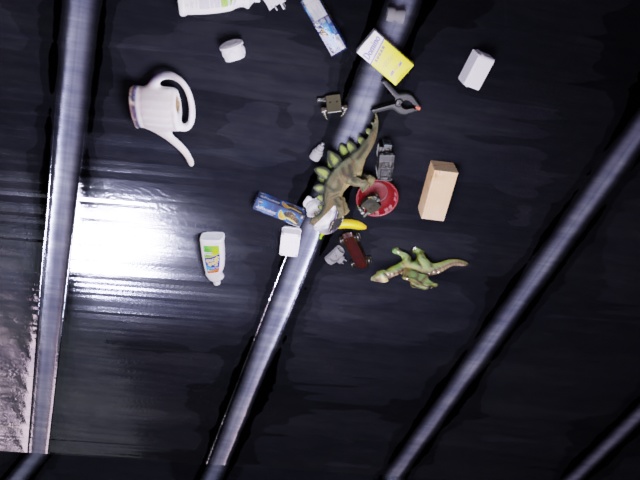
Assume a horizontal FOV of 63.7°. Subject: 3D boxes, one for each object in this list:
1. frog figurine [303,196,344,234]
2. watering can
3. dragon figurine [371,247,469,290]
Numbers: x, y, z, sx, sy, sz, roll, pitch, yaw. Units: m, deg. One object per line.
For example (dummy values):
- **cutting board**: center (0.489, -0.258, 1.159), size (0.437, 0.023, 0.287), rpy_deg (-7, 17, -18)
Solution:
- **frog figurine**: center (0.006, -0.100, 1.992), size (0.160, 0.122, 0.137), rpy_deg (23, 96, 25)
- **watering can**: center (-0.544, -0.416, 1.792), size (0.224, 0.106, 0.340), rpy_deg (4, 123, 0)
- **dragon figurine**: center (0.406, 0.134, 2.045), size (0.410, 0.248, 0.120), rpy_deg (1, 118, 3)
